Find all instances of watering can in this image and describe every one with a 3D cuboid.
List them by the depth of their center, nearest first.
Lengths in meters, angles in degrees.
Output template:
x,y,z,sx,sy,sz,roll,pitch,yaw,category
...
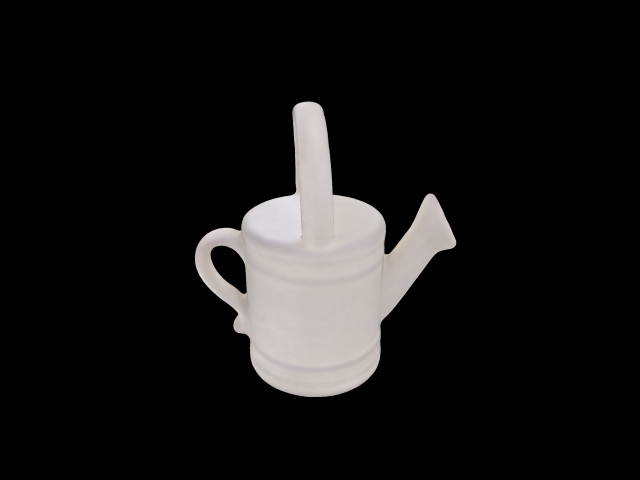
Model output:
x,y,z,sx,sy,sz,roll,pitch,yaw,category
0.003,0.000,0.402,0.173,0.194,0.100,-11,28,-22,watering can
